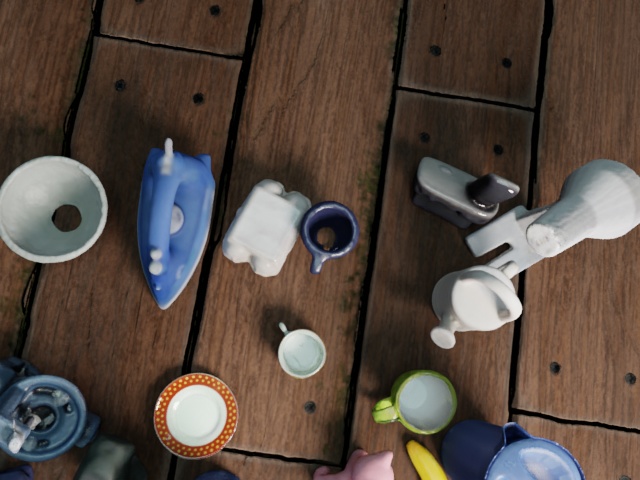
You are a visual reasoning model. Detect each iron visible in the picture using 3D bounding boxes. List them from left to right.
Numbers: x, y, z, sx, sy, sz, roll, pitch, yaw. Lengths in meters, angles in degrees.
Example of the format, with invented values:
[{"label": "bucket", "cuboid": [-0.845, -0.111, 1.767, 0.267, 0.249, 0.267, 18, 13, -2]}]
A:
[{"label": "iron", "cuboid": [-0.234, -0.025, 0.879, 0.118, 0.141, 0.258, 5, 81, -4]}]

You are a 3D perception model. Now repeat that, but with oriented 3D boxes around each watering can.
[{"label": "watering can", "cuboid": [0.240, 0.095, 0.872, 0.101, 0.194, 0.173, 26, 80, 0]}]

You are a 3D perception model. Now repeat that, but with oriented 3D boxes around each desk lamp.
[{"label": "desk lamp", "cuboid": [0.364, -0.021, 0.890, 0.203, 0.213, 0.118, -30, 84, -8]}]

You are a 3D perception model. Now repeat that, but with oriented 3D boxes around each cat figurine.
[{"label": "cat figurine", "cuboid": [0.057, 0.362, 0.855, 0.128, 0.117, 0.067, -26, 84, -8]}]

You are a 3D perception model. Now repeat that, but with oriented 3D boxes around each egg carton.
[{"label": "egg carton", "cuboid": [-0.086, -0.021, 0.927, 0.107, 0.069, 0.150, 27, 80, 0]}]

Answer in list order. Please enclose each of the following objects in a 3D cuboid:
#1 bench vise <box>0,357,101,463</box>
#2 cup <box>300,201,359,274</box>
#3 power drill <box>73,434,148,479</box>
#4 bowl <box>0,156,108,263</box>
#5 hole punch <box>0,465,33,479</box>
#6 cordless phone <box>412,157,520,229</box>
[{"label": "bench vise", "cuboid": [-0.425, 0.237, 0.783, 0.207, 0.219, 0.121, 15, 80, -2]}, {"label": "cup", "cuboid": [0.008, 0.003, 0.918, 0.091, 0.095, 0.118, 20, 80, -1]}, {"label": "power drill", "cuboid": [-0.306, 0.375, 0.777, 0.075, 0.208, 0.230, 18, 80, -1]}, {"label": "bowl", "cuboid": [-0.410, -0.043, 0.901, 0.167, 0.074, 0.167, 1, 81, -4]}, {"label": "hole punch", "cuboid": [-0.472, 0.387, 0.821, 0.109, 0.091, 0.101, -15, 83, -7]}, {"label": "cordless phone", "cuboid": [0.229, -0.091, 0.904, 0.147, 0.185, 0.094, 23, 80, -1]}]
